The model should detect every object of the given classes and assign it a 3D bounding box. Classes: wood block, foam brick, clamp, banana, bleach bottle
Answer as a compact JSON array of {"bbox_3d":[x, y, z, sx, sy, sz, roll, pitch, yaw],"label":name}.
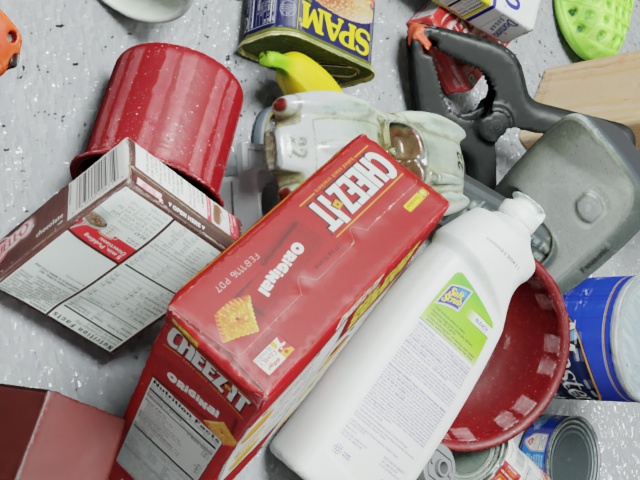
[{"bbox_3d":[0.293,-0.107,0.933,0.090,0.207,0.090,44,59,-33],"label":"wood block"},{"bbox_3d":[-0.152,0.110,0.574,0.053,0.078,0.051,33,66,-38],"label":"foam brick"},{"bbox_3d":[0.149,-0.100,0.866,0.164,0.036,0.210,-35,110,5],"label":"clamp"},{"bbox_3d":[0.009,-0.053,0.747,0.069,0.037,0.198,-47,120,-41],"label":"banana"},{"bbox_3d":[0.078,0.076,0.748,0.102,0.068,0.250,43,80,-25],"label":"bleach bottle"}]

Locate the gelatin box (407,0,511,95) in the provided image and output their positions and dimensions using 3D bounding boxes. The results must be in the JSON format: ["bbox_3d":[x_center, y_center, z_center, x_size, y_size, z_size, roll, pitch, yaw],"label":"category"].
[{"bbox_3d":[0.120,-0.176,0.893,0.089,0.030,0.073,-50,119,-35],"label":"gelatin box"}]

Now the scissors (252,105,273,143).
[{"bbox_3d":[-0.005,0.001,0.768,0.096,0.016,0.202,-16,98,-44],"label":"scissors"}]

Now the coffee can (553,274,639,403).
[{"bbox_3d":[0.211,0.082,0.883,0.102,0.141,0.103,5,83,-44],"label":"coffee can"}]

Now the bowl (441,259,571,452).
[{"bbox_3d":[0.108,0.077,0.820,0.162,0.055,0.162,-2,97,-18],"label":"bowl"}]

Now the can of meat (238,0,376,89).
[{"bbox_3d":[-0.006,-0.163,0.754,0.101,0.058,0.084,16,73,-43],"label":"can of meat"}]

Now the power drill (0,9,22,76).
[{"bbox_3d":[-0.248,-0.077,0.513,0.184,0.057,0.187,50,58,-33],"label":"power drill"}]

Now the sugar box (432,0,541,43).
[{"bbox_3d":[0.101,-0.237,0.840,0.176,0.048,0.093,23,72,-22],"label":"sugar box"}]

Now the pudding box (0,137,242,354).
[{"bbox_3d":[-0.113,0.007,0.599,0.090,0.114,0.039,37,31,-36],"label":"pudding box"}]

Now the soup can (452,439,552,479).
[{"bbox_3d":[0.146,0.198,0.862,0.102,0.069,0.068,47,57,-30],"label":"soup can"}]

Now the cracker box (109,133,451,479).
[{"bbox_3d":[-0.034,0.059,0.605,0.072,0.214,0.164,40,53,8],"label":"cracker box"}]

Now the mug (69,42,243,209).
[{"bbox_3d":[-0.091,-0.058,0.650,0.117,0.093,0.081,64,36,-61],"label":"mug"}]

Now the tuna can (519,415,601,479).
[{"bbox_3d":[0.213,0.199,0.950,0.085,0.034,0.086,5,83,-44],"label":"tuna can"}]
